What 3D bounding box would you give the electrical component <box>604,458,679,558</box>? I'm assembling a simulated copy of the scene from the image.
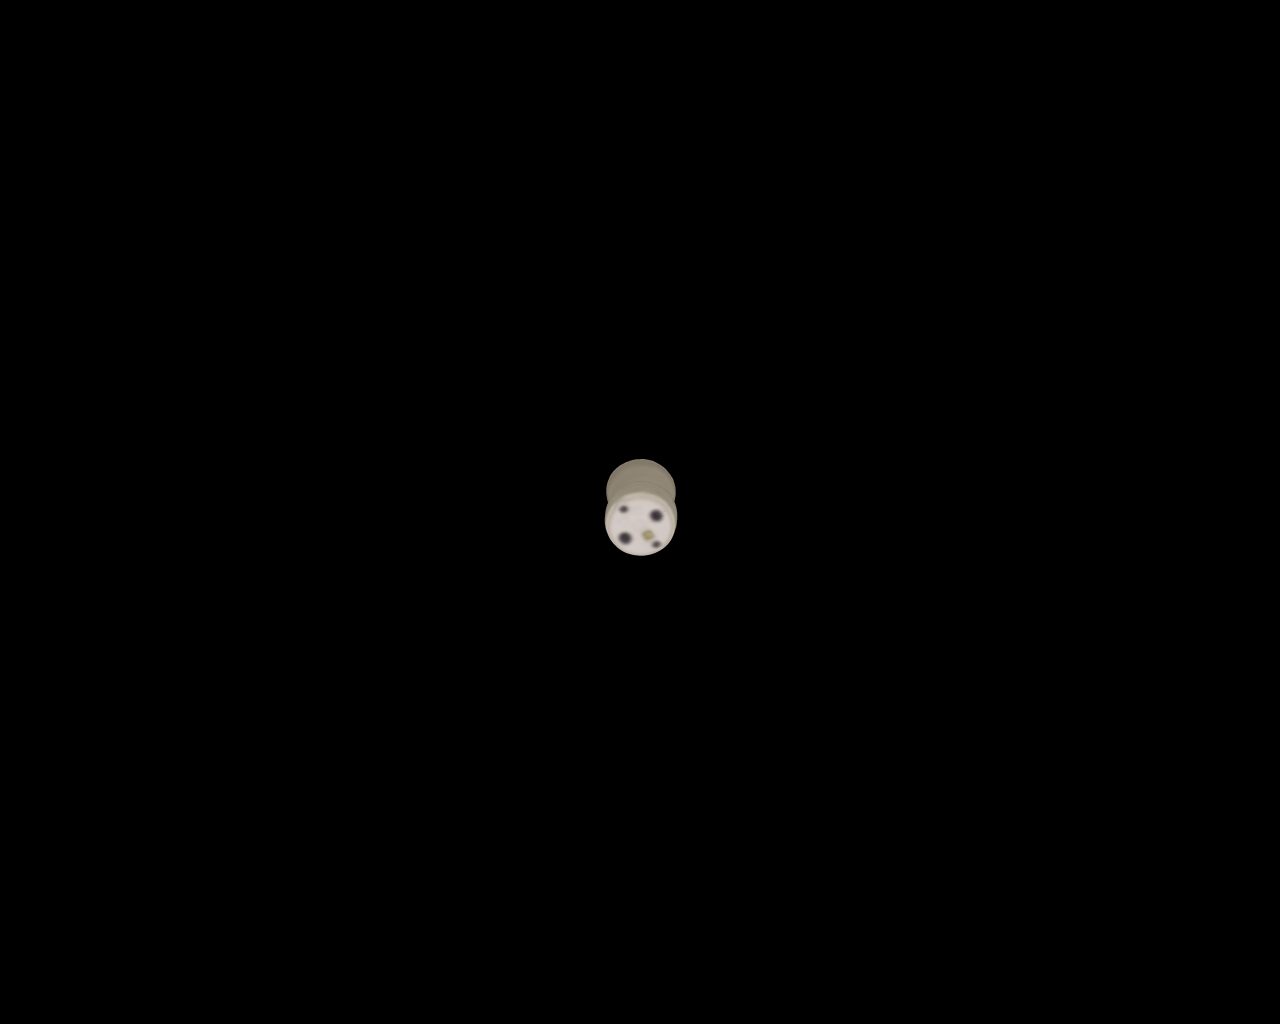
[{"bbox_3d":[0.001,-0.003,0.650,0.045,0.044,0.055,0,24,0],"label":"electrical component"}]
